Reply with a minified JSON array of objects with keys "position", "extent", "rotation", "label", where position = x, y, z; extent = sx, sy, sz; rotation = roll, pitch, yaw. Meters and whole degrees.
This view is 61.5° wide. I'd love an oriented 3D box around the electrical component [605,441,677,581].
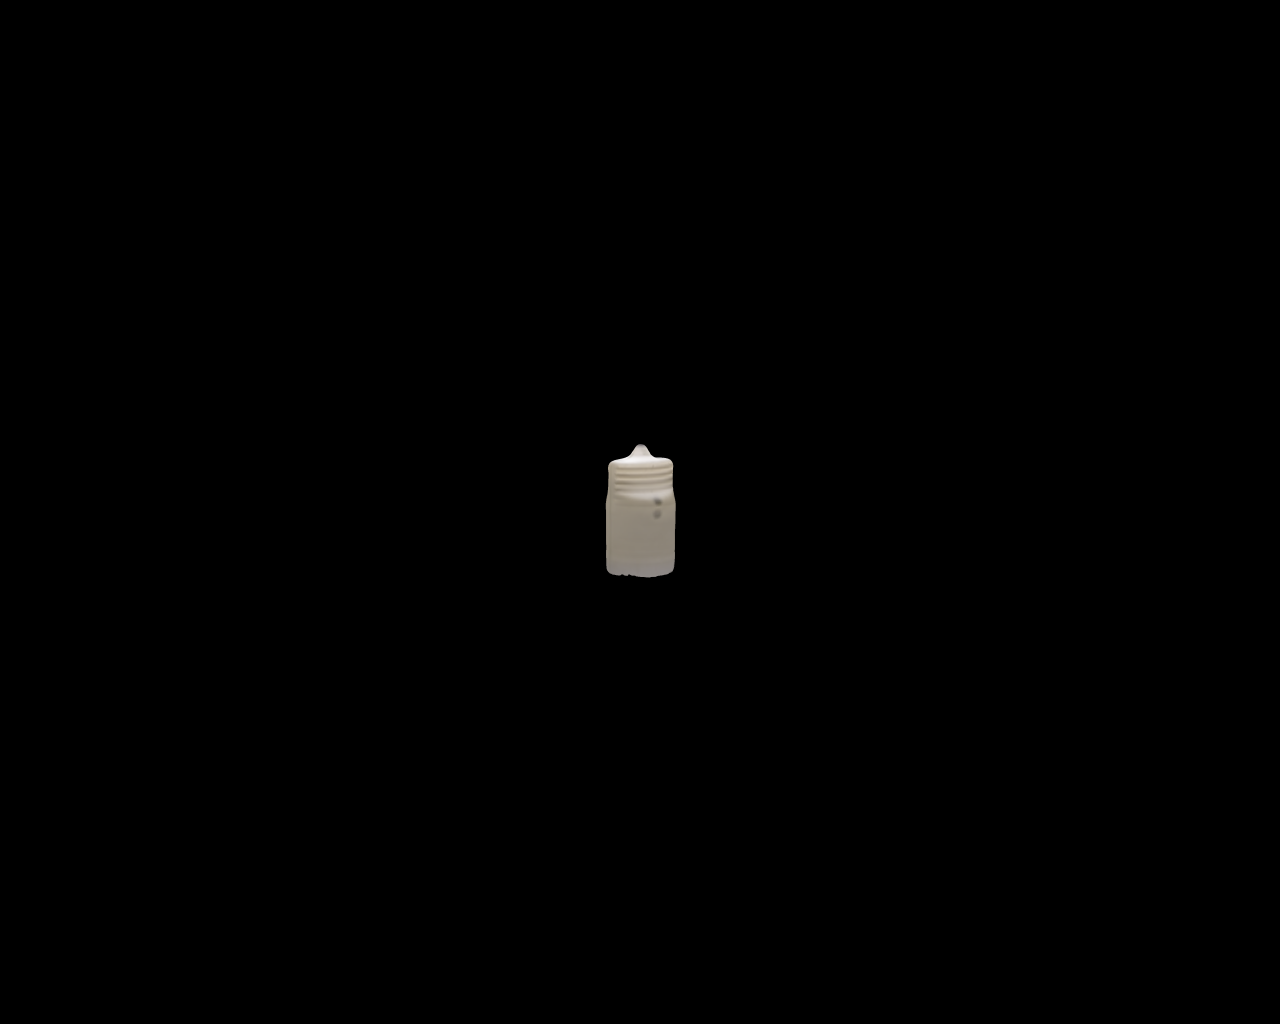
[{"position":[0.001,-0.003,0.650],"extent":[0.043,0.080,0.043],"rotation":[0,9,0],"label":"electrical component"}]
